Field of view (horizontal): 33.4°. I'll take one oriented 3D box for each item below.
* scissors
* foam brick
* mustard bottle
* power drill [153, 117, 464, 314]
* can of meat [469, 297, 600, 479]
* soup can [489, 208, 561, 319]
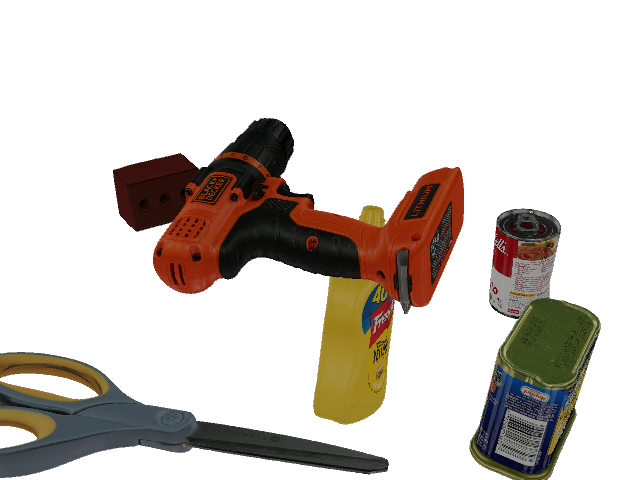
[{"bbox_3d":[-0.081,0.089,0.461,0.202,0.016,0.096,14,27,26],"label":"scissors"},{"bbox_3d":[-0.166,-0.050,1.092,0.078,0.053,0.051,-17,30,-21],"label":"foam brick"},{"bbox_3d":[0.036,0.062,0.963,0.058,0.192,0.096,14,19,24],"label":"mustard bottle"},{"bbox_3d":[0.000,-0.022,0.736,0.188,0.057,0.184,6,40,20],"label":"power drill"},{"bbox_3d":[0.146,0.098,0.719,0.057,0.084,0.102,20,34,18],"label":"can of meat"},{"bbox_3d":[0.220,0.025,1.157,0.068,0.102,0.068,0,30,0],"label":"soup can"}]
